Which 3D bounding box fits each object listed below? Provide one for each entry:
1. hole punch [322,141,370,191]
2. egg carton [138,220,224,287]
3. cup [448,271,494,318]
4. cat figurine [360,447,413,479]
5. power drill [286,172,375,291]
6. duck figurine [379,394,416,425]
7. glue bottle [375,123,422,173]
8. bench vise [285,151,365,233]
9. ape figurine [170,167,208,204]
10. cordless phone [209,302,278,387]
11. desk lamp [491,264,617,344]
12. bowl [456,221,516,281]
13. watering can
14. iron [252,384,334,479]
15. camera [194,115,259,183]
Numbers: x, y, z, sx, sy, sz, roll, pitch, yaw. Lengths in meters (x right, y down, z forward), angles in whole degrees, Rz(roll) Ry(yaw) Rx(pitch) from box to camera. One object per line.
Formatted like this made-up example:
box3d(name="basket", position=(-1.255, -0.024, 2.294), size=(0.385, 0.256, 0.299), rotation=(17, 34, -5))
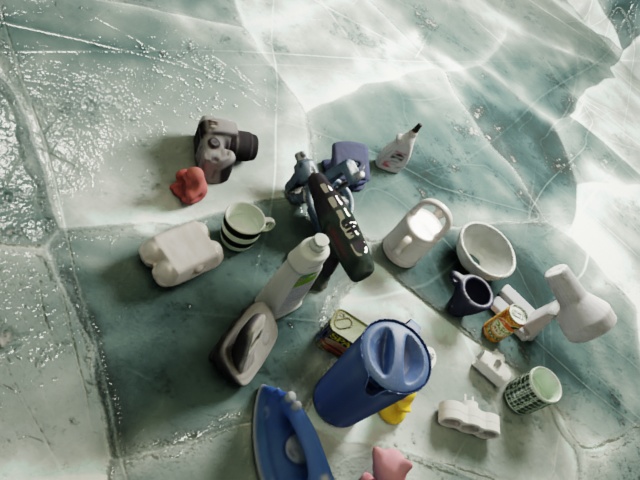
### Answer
box3d(name="hole punch", position=(0.073, -0.182, 1.418), size=(0.109, 0.091, 0.101), rotation=(-2, 59, -29))
box3d(name="egg carton", position=(-0.265, 0.027, 1.106), size=(0.151, 0.069, 0.107), rotation=(-29, 74, -39))
box3d(name="cup", position=(0.330, 0.132, 1.333), size=(0.117, 0.095, 0.092), rotation=(42, 49, 5))
box3d(name="cat figurine", position=(0.128, 0.425, 1.006), size=(0.067, 0.117, 0.127), rotation=(-11, 64, -33))
box3d(name="power drill", position=(0.011, 0.004, 1.177), size=(0.076, 0.208, 0.229), rotation=(-24, 71, -37))
box3d(name="duck figurine", position=(0.157, 0.301, 1.128), size=(0.078, 0.086, 0.104), rotation=(13, 53, -19))
box3d(name="glue bottle", position=(0.214, -0.243, 1.481), size=(0.078, 0.173, 0.037), rotation=(12, 53, -20))
box3d(name="bench vise", position=(0.005, -0.121, 1.254), size=(0.207, 0.219, 0.122), rotation=(44, 49, 6))
box3d(name="ape figurine", position=(-0.267, -0.120, 1.193), size=(0.076, 0.092, 0.077), rotation=(10, 54, -22))
box3d(name="cordless phone", position=(-0.114, 0.163, 1.015), size=(0.094, 0.185, 0.148), rotation=(33, 49, -3))
box3d(name="desk lamp", position=(0.549, 0.161, 1.350), size=(0.203, 0.213, 0.118), rotation=(45, 49, 7))
box3d(name="bowl", position=(0.407, 0.039, 1.452), size=(0.168, 0.074, 0.167), rotation=(14, 53, -19))
box3d(name="watering can", position=(0.236, -0.030, 1.330), size=(0.101, 0.194, 0.173), rotation=(30, 49, -6))
box3d(name="iron", position=(-0.039, 0.343, 0.958), size=(0.119, 0.141, 0.258), rotation=(-8, 62, -32))
box3d(name="camera", position=(-0.205, -0.209, 1.283), size=(0.137, 0.100, 0.143), rotation=(3, 57, -26))
